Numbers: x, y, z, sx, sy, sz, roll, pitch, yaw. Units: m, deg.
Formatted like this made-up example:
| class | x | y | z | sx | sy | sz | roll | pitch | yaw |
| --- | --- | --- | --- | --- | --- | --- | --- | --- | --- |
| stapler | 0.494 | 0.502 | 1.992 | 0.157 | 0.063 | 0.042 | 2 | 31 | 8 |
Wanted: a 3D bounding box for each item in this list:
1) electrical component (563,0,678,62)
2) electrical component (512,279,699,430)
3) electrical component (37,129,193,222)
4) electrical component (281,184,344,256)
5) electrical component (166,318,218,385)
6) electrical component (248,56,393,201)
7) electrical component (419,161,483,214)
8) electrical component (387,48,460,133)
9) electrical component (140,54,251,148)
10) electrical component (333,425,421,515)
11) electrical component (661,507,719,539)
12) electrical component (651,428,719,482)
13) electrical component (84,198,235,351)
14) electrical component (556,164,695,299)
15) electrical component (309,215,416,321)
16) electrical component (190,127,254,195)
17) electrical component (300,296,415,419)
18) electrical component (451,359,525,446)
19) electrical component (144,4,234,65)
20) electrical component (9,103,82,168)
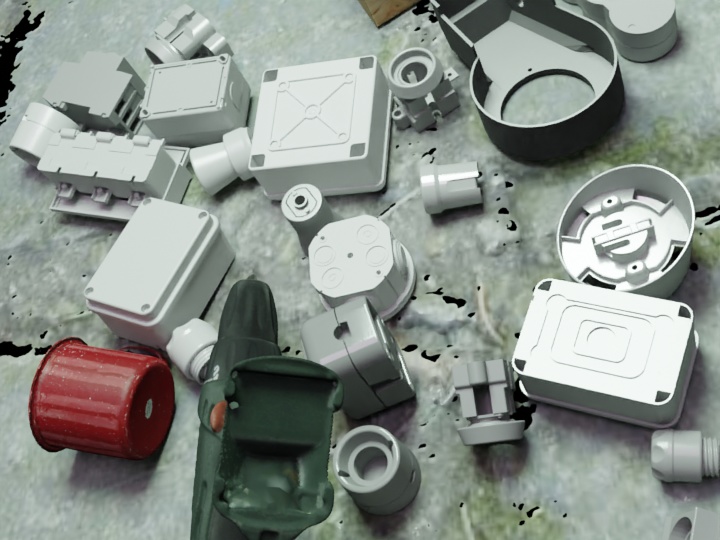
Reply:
| class | x | y | z | sx | sy | sz | roll | pitch | yaw |
| --- | --- | --- | --- | --- | --- | --- | --- | --- | --- |
| electrical component | 0.207 | -0.240 | 0.892 | 0.052 | 0.073 | 0.138 | -35 | 57 | -1 |
| electrical component | 0.172 | 0.059 | 0.751 | 0.113 | 0.057 | 0.078 | 11 | 67 | 25 |
| electrical component | -0.224 | -0.088 | 0.973 | 0.121 | 0.063 | 0.078 | 8 | 66 | 24 |
| electrical component | -0.038 | -0.042 | 0.879 | 0.044 | 0.065 | 0.044 | -7 | 63 | 15 |
| electrical component | -0.123 | 0.072 | 0.861 | 0.043 | 0.043 | 0.062 | -44 | 58 | -7 |
| electrical component | -0.032 | -0.121 | 0.925 | 0.109 | 0.056 | 0.108 | -4 | 61 | 18 |
| electrical component | 0.074 | -0.068 | 0.868 | 0.046 | 0.040 | 0.040 | -7 | 60 | 10 |
| electrical component | 0.051 | -0.155 | 0.913 | 0.066 | 0.055 | 0.048 | -34 | 56 | 0 |
| electrical component | -0.153 | -0.149 | 0.982 | 0.096 | 0.061 | 0.061 | -4 | 61 | 18 |
| electrical component | 0.011 | 0.142 | 0.770 | 0.055 | 0.047 | 0.055 | -9 | 60 | 16 |
| electrical component | 0.211 | 0.213 | 0.644 | 0.063 | 0.078 | 0.121 | 19 | 67 | -3 |
| electrical component | 0.225 | 0.123 | 0.710 | 0.061 | 0.035 | 0.035 | 0 | 63 | 17 |
| electrical component | -0.167 | 0.002 | 0.899 | 0.078 | 0.057 | 0.113 | 14 | 61 | 26 |
| electrical component | 0.194 | -0.022 | 0.783 | 0.099 | 0.064 | 0.099 | -9 | 60 | 16 |
| electrical component | 0.000 | 0.000 | 0.850 | 0.080 | 0.051 | 0.080 | -9 | 60 | 16 |
| electrical component | -0.116 | -0.097 | 0.949 | 0.055 | 0.045 | 0.045 | -23 | 57 | 7 |
| electrical component | -0.004 | 0.067 | 0.788 | 0.059 | 0.095 | 0.053 | -24 | 57 | 6 |
| electrical component | 0.091 | 0.094 | 0.762 | 0.048 | 0.066 | 0.055 | -10 | 79 | 15 |
| electrical component | -0.167 | -0.210 | 1.023 | 0.057 | 0.058 | 0.078 | -44 | 58 | -10 |
| electrical component | -0.302 | -0.125 | 1.028 | 0.055 | 0.055 | 0.047 | 18 | 74 | 27 |
